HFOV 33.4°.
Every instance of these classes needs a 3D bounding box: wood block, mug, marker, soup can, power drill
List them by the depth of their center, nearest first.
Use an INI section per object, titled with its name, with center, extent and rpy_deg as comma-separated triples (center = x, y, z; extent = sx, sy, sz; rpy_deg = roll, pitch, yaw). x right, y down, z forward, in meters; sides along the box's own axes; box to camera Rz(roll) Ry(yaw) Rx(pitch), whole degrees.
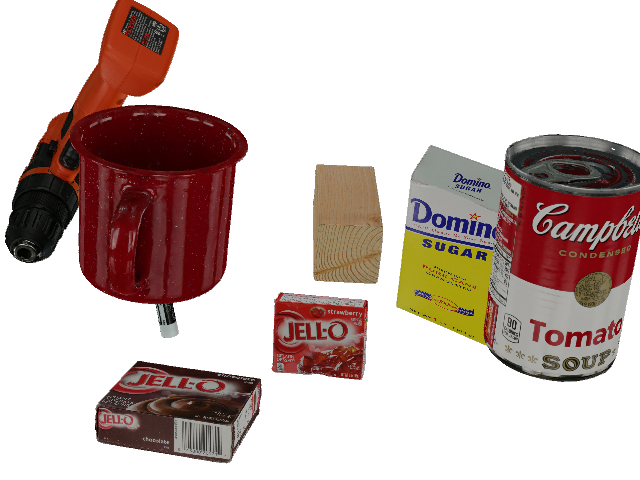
[soup can]
center = 0.117, 0.008, 0.516
extent = 0.068, 0.102, 0.068
rpy_deg = 2, 26, -1
[mug]
center = -0.090, -0.013, 0.567
extent = 0.093, 0.081, 0.117
rpy_deg = 8, 27, 0
[power drill]
center = -0.188, -0.090, 0.857
extent = 0.057, 0.188, 0.184
rpy_deg = 29, 33, -21
[marker]
center = -0.170, 0.045, 1.129
extent = 0.020, 0.121, 0.020
rpy_deg = -8, 18, 2
[wood block]
center = 0.036, -0.028, 1.533
extent = 0.091, 0.090, 0.206
rpy_deg = 3, 27, -3

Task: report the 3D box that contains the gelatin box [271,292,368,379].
[gelatin box]
center = -0.001, 0.091, 1.021
extent = 0.089, 0.073, 0.030
rpy_deg = 5, 14, 8

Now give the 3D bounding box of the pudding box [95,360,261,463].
[pudding box]
center = -0.112, 0.136, 0.861
extent = 0.113, 0.039, 0.090
rpy_deg = 9, 19, 9

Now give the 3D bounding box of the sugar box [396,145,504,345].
[sugar box]
center = 0.115, 0.009, 0.876
extent = 0.093, 0.048, 0.176
rpy_deg = 22, -33, 17
